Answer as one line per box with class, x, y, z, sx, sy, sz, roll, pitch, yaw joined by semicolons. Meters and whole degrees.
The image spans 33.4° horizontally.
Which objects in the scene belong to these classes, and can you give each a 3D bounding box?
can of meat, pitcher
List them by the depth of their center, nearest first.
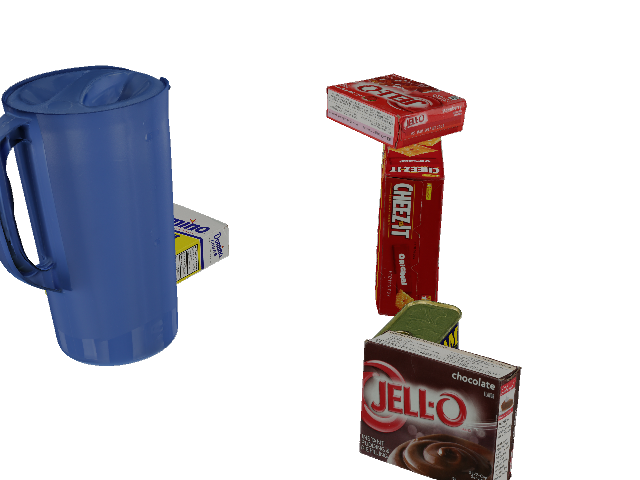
pitcher;-0.192;-0.016;0.901;0.149;0.243;0.145;-4;25;-5
can of meat;0.091;0.116;0.988;0.058;0.084;0.101;10;28;28

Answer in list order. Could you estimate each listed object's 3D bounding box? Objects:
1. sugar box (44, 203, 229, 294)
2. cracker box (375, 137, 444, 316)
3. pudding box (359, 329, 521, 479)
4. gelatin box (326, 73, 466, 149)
sugar box;-0.185;0.017;1.089;0.093;0.048;0.175;21;36;32
cracker box;0.101;-0.031;1.213;0.072;0.164;0.213;2;23;5
pudding box;0.083;0.121;0.763;0.114;0.090;0.039;12;20;32
gelatin box;0.060;-0.105;0.851;0.073;0.030;0.089;-17;31;-35
